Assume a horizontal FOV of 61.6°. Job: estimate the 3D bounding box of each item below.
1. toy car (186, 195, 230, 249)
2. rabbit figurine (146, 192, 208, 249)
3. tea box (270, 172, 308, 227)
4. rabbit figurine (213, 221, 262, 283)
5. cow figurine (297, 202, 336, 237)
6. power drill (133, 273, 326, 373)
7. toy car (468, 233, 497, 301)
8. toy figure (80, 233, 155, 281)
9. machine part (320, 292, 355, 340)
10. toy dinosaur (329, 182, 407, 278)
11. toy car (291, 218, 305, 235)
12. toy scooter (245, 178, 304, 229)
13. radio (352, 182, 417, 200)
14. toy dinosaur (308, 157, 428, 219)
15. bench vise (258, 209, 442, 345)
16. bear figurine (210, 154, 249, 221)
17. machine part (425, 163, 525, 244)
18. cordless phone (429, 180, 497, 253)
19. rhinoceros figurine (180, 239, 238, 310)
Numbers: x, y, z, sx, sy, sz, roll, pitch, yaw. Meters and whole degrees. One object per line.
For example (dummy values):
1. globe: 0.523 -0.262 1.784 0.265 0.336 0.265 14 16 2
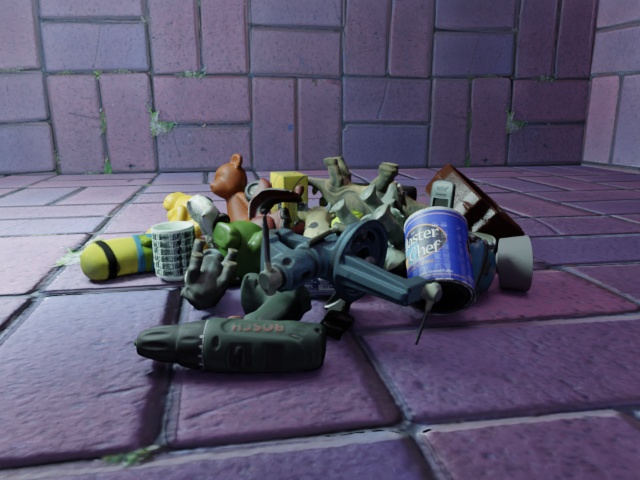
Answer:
1. toy car: -0.199 -0.012 1.039 0.056 0.201 0.074 -39 59 -16
2. rabbit figurine: -0.323 -0.019 1.252 0.163 0.121 0.173 18 35 29
3. tea box: -0.076 -0.080 1.318 0.068 0.169 0.098 -4 12 -22
4. rabbit figurine: -0.098 0.046 0.982 0.170 0.121 0.159 31 22 31
5. cow figurine: -0.002 -0.003 1.088 0.085 0.127 0.195 2 16 -6
6. power drill: -0.100 0.108 0.719 0.232 0.086 0.207 4 10 8
7. toy car: 0.251 0.052 0.945 0.103 0.109 0.162 23 -10 -26
8. toy figure: -0.371 0.030 1.048 0.180 0.082 0.089 -4 12 -28
9. machine part: 0.033 0.096 0.804 0.039 0.084 0.139 42 25 -6
10. toy dinosaur: 0.125 0.016 1.004 0.131 0.192 0.405 -37 25 18
11. toy car: -0.067 0.003 1.202 0.089 0.053 0.202 19 33 35
12. toy scooter: -0.093 -0.054 1.106 0.135 0.184 0.075 -12 -26 22
13. radio: 0.131 -0.078 1.392 0.230 0.131 0.073 8 15 31
14. toy dinosaur: 0.137 -0.086 1.275 0.472 0.198 0.105 15 19 28
15. bench vise: 0.041 0.037 0.715 0.241 0.128 0.223 22 17 35
16. bear figurine: -0.202 -0.083 1.202 0.132 0.195 0.120 -22 -1 -43
17. machine part: 0.341 -0.065 1.197 0.201 0.087 0.202 25 23 -41
18. cordless phone: 0.272 -0.022 1.042 0.147 0.184 0.088 11 13 40
19. rhinoceros figurine: -0.179 0.060 0.860 0.073 0.112 0.190 14 4 -13
